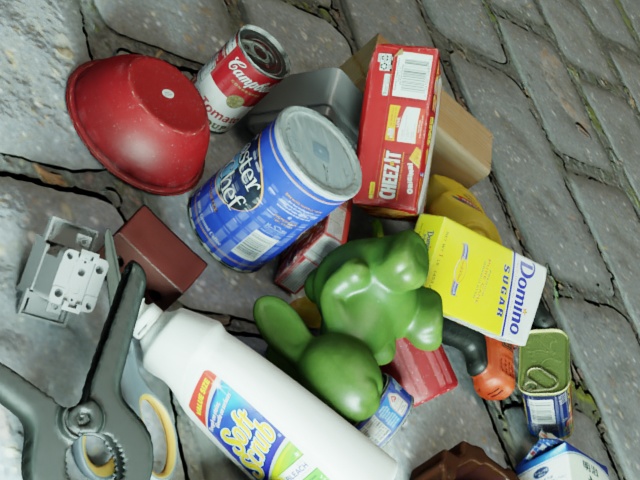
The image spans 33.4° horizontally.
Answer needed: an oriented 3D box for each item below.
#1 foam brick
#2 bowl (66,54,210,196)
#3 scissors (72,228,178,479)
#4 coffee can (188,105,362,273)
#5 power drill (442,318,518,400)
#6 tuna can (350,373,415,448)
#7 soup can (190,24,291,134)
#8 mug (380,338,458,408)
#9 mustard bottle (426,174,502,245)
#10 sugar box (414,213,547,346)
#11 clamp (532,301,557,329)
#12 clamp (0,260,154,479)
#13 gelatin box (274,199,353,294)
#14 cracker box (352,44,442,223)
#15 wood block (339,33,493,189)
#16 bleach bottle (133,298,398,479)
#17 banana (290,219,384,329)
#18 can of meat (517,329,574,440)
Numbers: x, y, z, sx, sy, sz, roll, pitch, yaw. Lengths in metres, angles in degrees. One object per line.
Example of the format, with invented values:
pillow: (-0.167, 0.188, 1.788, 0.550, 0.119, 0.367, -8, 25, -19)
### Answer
foam brick: (-0.148, 0.020, 0.915, 0.078, 0.053, 0.051, 44, 35, -10)
bowl: (-0.161, -0.124, 1.030, 0.162, 0.055, 0.162, 31, 39, -29)
scissors: (-0.165, 0.095, 0.817, 0.096, 0.016, 0.202, -19, 88, -45)
coffee can: (-0.044, -0.047, 1.018, 0.102, 0.141, 0.103, 30, 40, -29)
power drill: (0.148, 0.071, 1.209, 0.187, 0.057, 0.184, 33, 36, -25)
tuna can: (0.045, 0.164, 0.979, 0.033, 0.086, 0.086, 44, 35, -8)
soup can: (-0.088, -0.166, 1.110, 0.068, 0.102, 0.068, 30, 40, -29)
mug: (0.075, 0.129, 1.055, 0.117, 0.093, 0.081, -21, 79, -23)
mustard bottle: (0.168, -0.018, 1.250, 0.096, 0.058, 0.191, 43, 11, -12)
sugar box: (0.163, 0.044, 1.124, 0.176, 0.048, 0.093, 22, 83, -36)
clamp: (0.243, 0.060, 1.314, 0.171, 0.039, 0.120, 57, -5, 13)
clamp: (-0.168, 0.121, 0.768, 0.164, 0.036, 0.210, -24, 88, -28)
gelatin box: (-0.007, 0.001, 1.063, 0.030, 0.089, 0.073, 33, 38, -18)
cracker box: (0.086, -0.107, 1.145, 0.213, 0.072, 0.164, 18, 80, -82)
wood block: (0.114, -0.148, 1.343, 0.206, 0.090, 0.090, 38, 38, -20)
bleach bottle: (-0.060, 0.142, 0.882, 0.251, 0.103, 0.068, 40, 40, -3)
banana: (0.030, 0.050, 1.106, 0.069, 0.037, 0.197, 53, 38, -6)
can of meat: (0.260, 0.167, 1.224, 0.102, 0.057, 0.084, -75, 156, -49)
